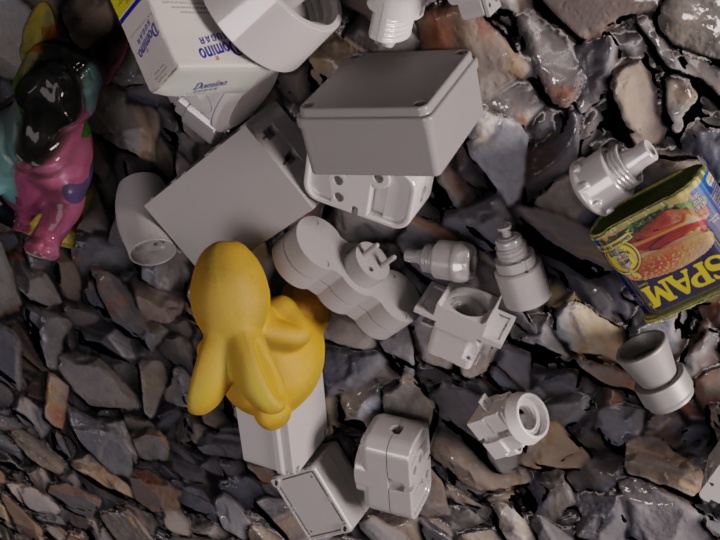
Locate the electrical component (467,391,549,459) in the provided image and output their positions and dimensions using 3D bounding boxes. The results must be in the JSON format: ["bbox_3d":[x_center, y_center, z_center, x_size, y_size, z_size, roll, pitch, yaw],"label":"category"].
[{"bbox_3d":[0.136,0.137,0.966,0.055,0.048,0.066,-27,106,46],"label":"electrical component"}]

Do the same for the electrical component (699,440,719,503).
[{"bbox_3d":[0.320,0.149,0.870,0.050,0.055,0.089,26,129,10],"label":"electrical component"}]

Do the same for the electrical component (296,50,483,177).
[{"bbox_3d":[0.025,-0.119,0.812,0.109,0.108,0.056,3,125,26],"label":"electrical component"}]

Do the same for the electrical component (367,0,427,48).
[{"bbox_3d":[0.028,-0.203,0.796,0.043,0.043,0.081,23,129,13],"label":"electrical component"}]

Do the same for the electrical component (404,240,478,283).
[{"bbox_3d":[0.067,-0.009,0.912,0.061,0.035,0.035,8,124,26],"label":"electrical component"}]

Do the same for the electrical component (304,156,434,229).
[{"bbox_3d":[0.010,-0.081,0.877,0.095,0.059,0.053,20,128,14],"label":"electrical component"}]

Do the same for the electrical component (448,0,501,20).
[{"bbox_3d":[0.090,-0.218,0.745,0.057,0.058,0.078,-4,119,33],"label":"electrical component"}]

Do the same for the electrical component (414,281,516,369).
[{"bbox_3d":[0.089,0.047,0.934,0.081,0.042,0.063,23,132,13],"label":"electrical component"}]

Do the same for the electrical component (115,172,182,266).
[{"bbox_3d":[-0.190,-0.040,1.007,0.043,0.077,0.079,-24,149,13],"label":"electrical component"}]

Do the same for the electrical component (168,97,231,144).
[{"bbox_3d":[-0.141,-0.143,0.927,0.078,0.040,0.040,39,130,0],"label":"electrical component"}]

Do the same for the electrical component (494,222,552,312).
[{"bbox_3d":[0.129,-0.002,0.879,0.040,0.040,0.078,-7,118,31],"label":"electrical component"}]

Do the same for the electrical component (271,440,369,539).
[{"bbox_3d":[-0.040,0.220,1.109,0.062,0.061,0.096,-23,102,36],"label":"electrical component"}]

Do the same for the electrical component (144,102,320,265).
[{"bbox_3d":[-0.103,-0.069,0.942,0.150,0.061,0.089,-31,104,39],"label":"electrical component"}]

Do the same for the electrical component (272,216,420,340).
[{"bbox_3d":[0.000,0.000,0.924,0.138,0.052,0.074,34,133,-21],"label":"electrical component"}]

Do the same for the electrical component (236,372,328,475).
[{"bbox_3d":[-0.076,0.135,1.055,0.057,0.078,0.113,13,126,24],"label":"electrical component"}]

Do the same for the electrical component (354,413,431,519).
[{"bbox_3d":[0.032,0.190,1.051,0.059,0.053,0.095,10,125,22],"label":"electrical component"}]

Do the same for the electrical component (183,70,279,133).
[{"bbox_3d":[-0.105,-0.156,0.875,0.051,0.080,0.080,40,131,5],"label":"electrical component"}]

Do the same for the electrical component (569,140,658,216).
[{"bbox_3d":[0.190,-0.073,0.798,0.062,0.048,0.048,-35,101,33],"label":"electrical component"}]

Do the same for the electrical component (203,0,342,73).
[{"bbox_3d":[-0.060,-0.209,0.800,0.060,0.108,0.108,-32,103,32],"label":"electrical component"}]

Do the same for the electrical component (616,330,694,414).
[{"bbox_3d":[0.241,0.083,0.875,0.045,0.045,0.055,-21,110,36],"label":"electrical component"}]
